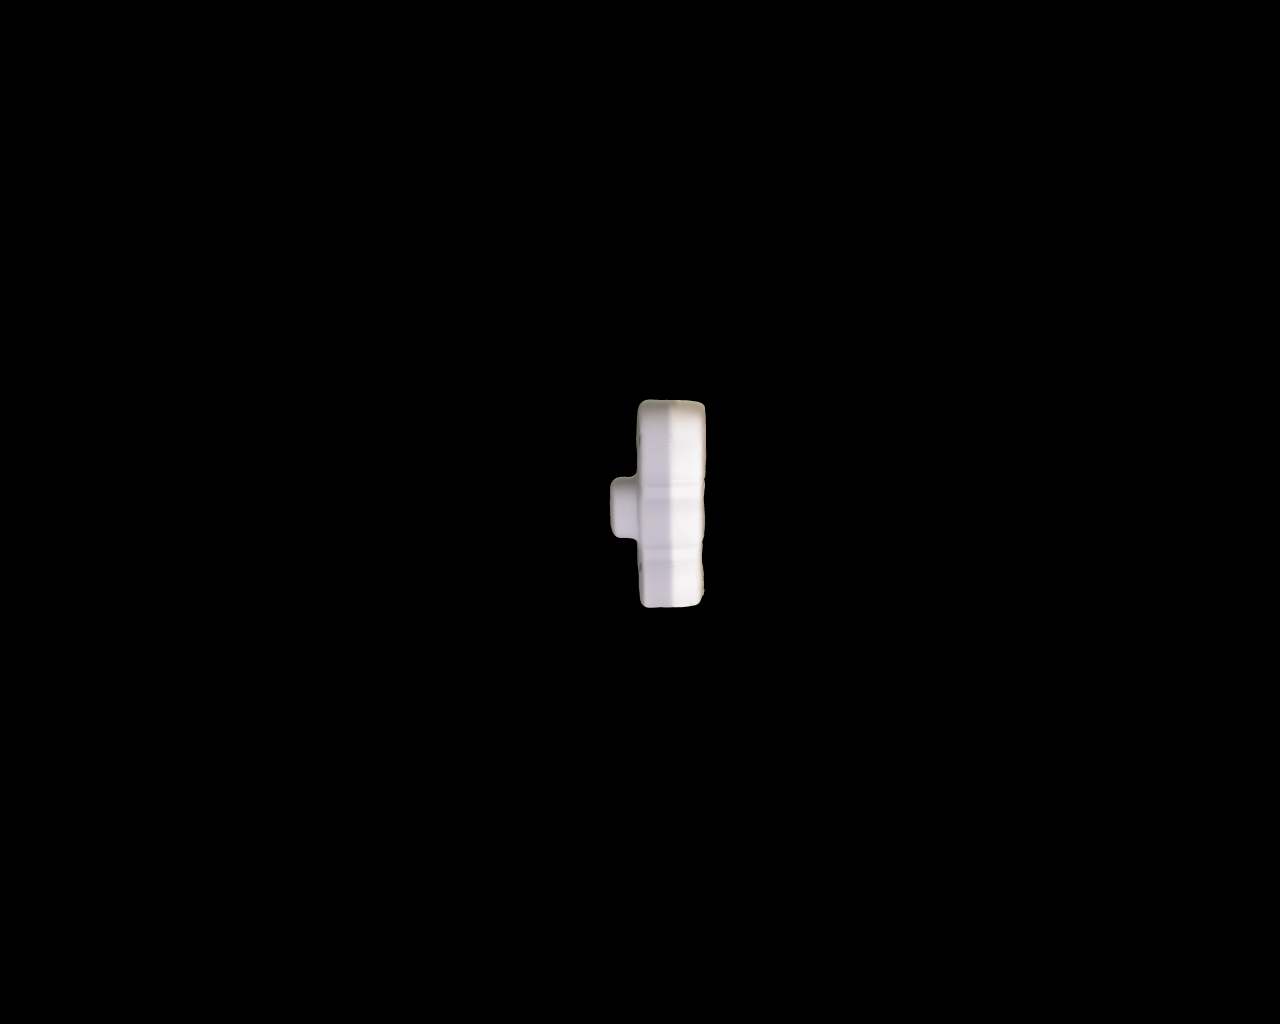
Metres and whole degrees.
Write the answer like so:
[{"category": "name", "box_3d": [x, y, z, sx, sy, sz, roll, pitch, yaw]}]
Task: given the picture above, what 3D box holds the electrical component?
[{"category": "electrical component", "box_3d": [0.001, -0.003, 0.650, 0.074, 0.138, 0.052, 0, 32, 0]}]
